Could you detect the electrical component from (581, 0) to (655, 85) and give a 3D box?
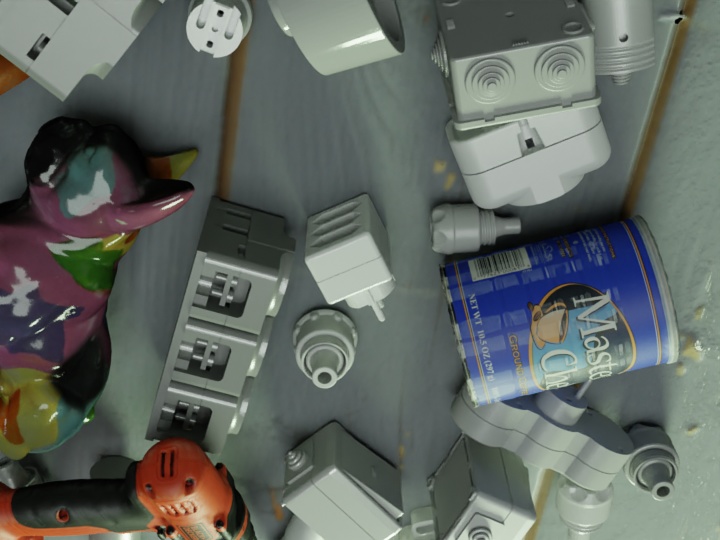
[{"bbox_3d":[0.162,-0.156,0.675,0.043,0.043,0.081,-9,116,3],"label":"electrical component"}]

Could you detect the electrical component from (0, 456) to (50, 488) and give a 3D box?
[{"bbox_3d":[-0.260,0.172,0.830,0.043,0.043,0.062,-18,115,7],"label":"electrical component"}]

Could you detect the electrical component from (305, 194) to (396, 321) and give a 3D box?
[{"bbox_3d":[0.000,0.000,0.737,0.047,0.065,0.076,-22,116,11],"label":"electrical component"}]

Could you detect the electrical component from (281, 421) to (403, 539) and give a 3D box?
[{"bbox_3d":[-0.015,0.163,0.821,0.061,0.061,0.096,-38,111,16],"label":"electrical component"}]

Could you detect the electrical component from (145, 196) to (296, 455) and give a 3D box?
[{"bbox_3d":[-0.095,0.040,0.741,0.062,0.089,0.150,16,115,-9],"label":"electrical component"}]

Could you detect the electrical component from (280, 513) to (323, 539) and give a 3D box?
[{"bbox_3d":[-0.046,0.219,0.860,0.044,0.044,0.065,21,109,-12],"label":"electrical component"}]

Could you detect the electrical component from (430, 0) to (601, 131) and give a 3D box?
[{"bbox_3d":[0.093,-0.135,0.655,0.100,0.099,0.048,-10,129,3],"label":"electrical component"}]

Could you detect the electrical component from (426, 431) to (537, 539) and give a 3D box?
[{"bbox_3d":[0.094,0.179,0.812,0.061,0.096,0.061,25,114,-13],"label":"electrical component"}]

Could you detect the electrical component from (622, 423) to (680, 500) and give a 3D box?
[{"bbox_3d":[0.222,0.149,0.819,0.043,0.062,0.043,-1,116,-1],"label":"electrical component"}]

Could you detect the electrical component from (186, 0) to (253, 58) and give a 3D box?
[{"bbox_3d":[-0.088,-0.155,0.668,0.040,0.046,0.040,-1,117,-1],"label":"electrical component"}]

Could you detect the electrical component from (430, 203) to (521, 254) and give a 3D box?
[{"bbox_3d":[0.080,-0.029,0.742,0.061,0.035,0.035,-3,117,-2],"label":"electrical component"}]

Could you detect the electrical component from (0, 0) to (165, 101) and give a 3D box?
[{"bbox_3d":[-0.143,-0.162,0.605,0.062,0.150,0.089,38,110,-17],"label":"electrical component"}]

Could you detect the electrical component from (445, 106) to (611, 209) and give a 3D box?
[{"bbox_3d":[0.111,-0.081,0.705,0.095,0.053,0.059,-21,115,9],"label":"electrical component"}]

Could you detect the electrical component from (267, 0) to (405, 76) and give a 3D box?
[{"bbox_3d":[-0.022,-0.167,0.633,0.060,0.108,0.108,-19,116,15],"label":"electrical component"}]

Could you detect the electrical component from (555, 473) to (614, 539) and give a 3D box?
[{"bbox_3d":[0.176,0.187,0.848,0.043,0.043,0.062,0,118,-1],"label":"electrical component"}]

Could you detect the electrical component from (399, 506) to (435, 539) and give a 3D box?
[{"bbox_3d":[0.062,0.239,0.863,0.058,0.057,0.078,-13,116,5],"label":"electrical component"}]

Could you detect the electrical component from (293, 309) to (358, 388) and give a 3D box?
[{"bbox_3d":[-0.025,0.061,0.769,0.048,0.062,0.048,-1,117,-1],"label":"electrical component"}]

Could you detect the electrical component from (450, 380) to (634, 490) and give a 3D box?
[{"bbox_3d":[0.144,0.104,0.799,0.138,0.052,0.073,24,113,-11],"label":"electrical component"}]
